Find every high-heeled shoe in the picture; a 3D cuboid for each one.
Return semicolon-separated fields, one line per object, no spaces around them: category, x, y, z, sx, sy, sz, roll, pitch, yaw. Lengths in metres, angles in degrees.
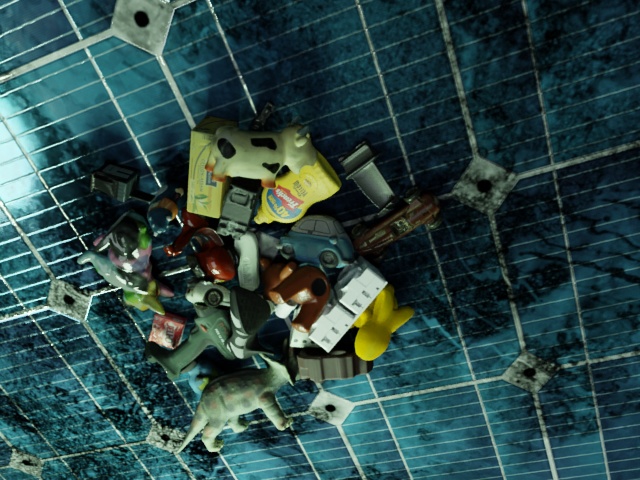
high-heeled shoe;-0.177;0.169;1.134;0.145;0.086;0.248;11;136;31

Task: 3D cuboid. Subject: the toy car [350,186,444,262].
toy car;0.151;-0.026;1.084;0.202;0.053;0.089;-34;114;22

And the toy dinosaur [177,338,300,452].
toy dinosaur;-0.193;0.365;1.260;0.405;0.131;0.192;-21;90;5

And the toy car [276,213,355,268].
toy car;-0.002;-0.003;1.097;0.162;0.109;0.102;12;96;13

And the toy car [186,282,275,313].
toy car;-0.194;0.135;1.182;0.201;0.056;0.073;17;158;-30

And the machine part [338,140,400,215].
machine part;0.100;-0.118;1.033;0.084;0.039;0.139;-32;93;18

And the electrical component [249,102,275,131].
electrical component;-0.116;-0.213;1.002;0.021;0.063;0.094;34;119;-12

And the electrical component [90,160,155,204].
electrical component;-0.396;-0.113;1.090;0.119;0.075;0.047;19;121;1

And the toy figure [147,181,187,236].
toy figure;-0.305;-0.064;1.060;0.058;0.154;0.064;17;121;-5

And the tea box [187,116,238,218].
tea box;-0.207;-0.141;1.037;0.068;0.098;0.169;11;122;1

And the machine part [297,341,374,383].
machine part;0.037;0.268;1.198;0.179;0.179;0.056;-7;91;11

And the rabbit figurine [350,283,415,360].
rabbit figurine;0.124;0.179;1.135;0.122;0.173;0.162;40;121;-10

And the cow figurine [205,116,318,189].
cow figurine;-0.096;-0.160;0.955;0.195;0.086;0.127;4;120;-25

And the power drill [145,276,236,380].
power drill;-0.300;0.214;1.245;0.207;0.086;0.231;-37;117;-3

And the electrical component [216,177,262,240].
electrical component;-0.149;-0.081;1.041;0.058;0.134;0.114;21;122;-6

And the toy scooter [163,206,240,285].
toy scooter;-0.249;0.023;1.103;0.075;0.135;0.183;-16;109;38

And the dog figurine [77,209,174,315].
dog figurine;-0.395;0.062;1.176;0.191;0.108;0.219;-34;114;20

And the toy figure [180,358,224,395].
toy figure;-0.262;0.358;1.340;0.089;0.082;0.180;-35;107;23

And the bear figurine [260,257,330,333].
bear figurine;-0.073;0.102;1.106;0.196;0.132;0.120;-1;129;50
